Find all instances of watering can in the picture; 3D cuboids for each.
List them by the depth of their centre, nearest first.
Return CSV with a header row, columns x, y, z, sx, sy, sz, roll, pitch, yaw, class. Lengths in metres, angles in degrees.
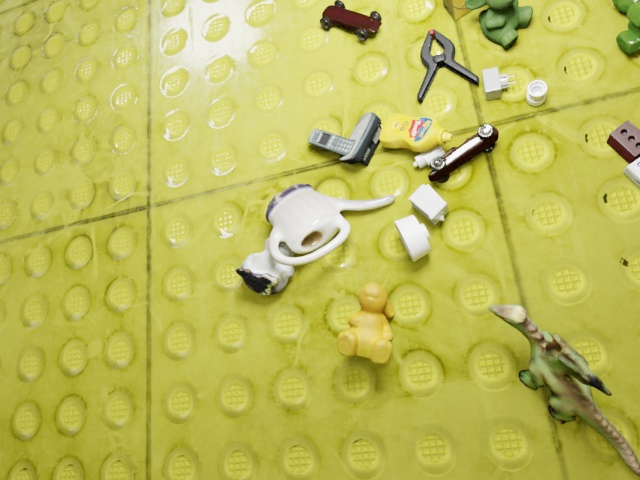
x,y,z,sx,sy,sz,roll,pitch,yaw,class
0.004,-0.067,1.339,0.350,0.101,0.228,-33,55,-16,watering can

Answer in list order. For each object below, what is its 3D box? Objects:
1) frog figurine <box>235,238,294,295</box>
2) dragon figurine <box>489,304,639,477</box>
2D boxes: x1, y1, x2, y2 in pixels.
x,y,z,sx,sy,sz,roll,pitch,yaw,class
-0.131,0.062,1.363,0.137,0.120,0.163,0,39,27,frog figurine
0.490,0.279,0.999,0.122,0.239,0.416,-41,64,0,dragon figurine
